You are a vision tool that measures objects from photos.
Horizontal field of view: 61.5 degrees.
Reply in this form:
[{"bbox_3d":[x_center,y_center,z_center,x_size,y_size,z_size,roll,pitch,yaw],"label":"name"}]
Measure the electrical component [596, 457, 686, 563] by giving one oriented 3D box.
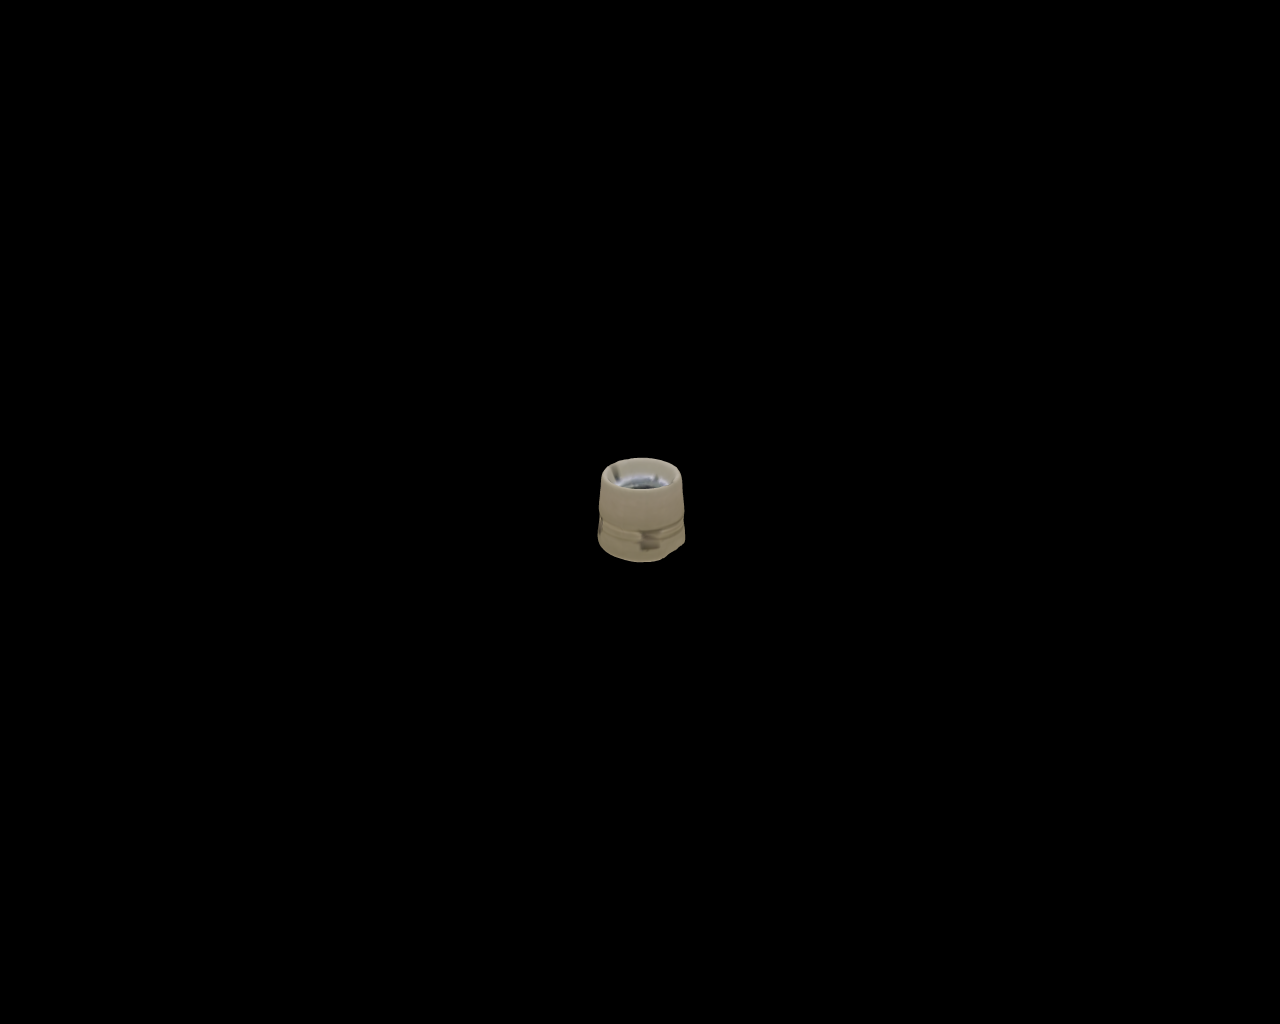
[{"bbox_3d":[0.001,-0.003,0.650,0.055,0.047,0.055,0,26,0],"label":"electrical component"}]
